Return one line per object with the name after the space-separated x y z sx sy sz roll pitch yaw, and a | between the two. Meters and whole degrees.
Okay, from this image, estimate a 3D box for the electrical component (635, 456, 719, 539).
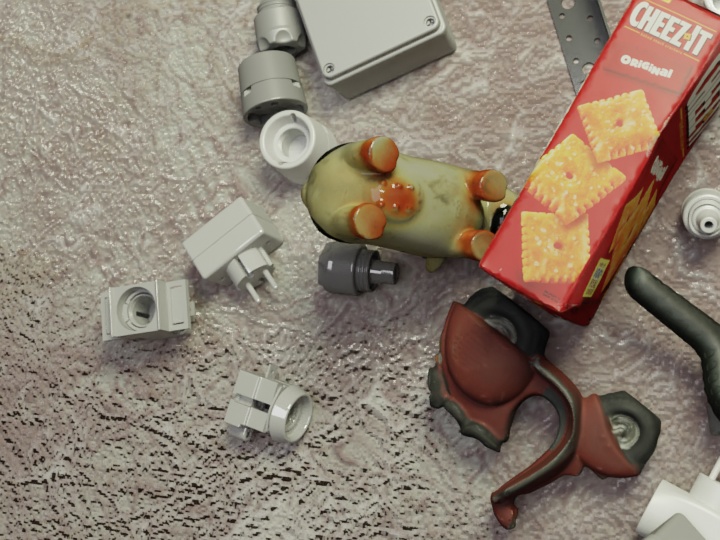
0.247 0.169 0.756 0.077 0.043 0.079 28 91 21 | electrical component

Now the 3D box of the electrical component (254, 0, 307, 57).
-0.070 -0.216 0.925 0.043 0.043 0.062 -13 76 17 | electrical component

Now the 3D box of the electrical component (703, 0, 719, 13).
0.277 -0.198 0.802 0.040 0.046 0.040 -3 81 18 | electrical component

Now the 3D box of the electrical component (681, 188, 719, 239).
0.251 -0.038 0.776 0.035 0.061 0.035 4 105 15 | electrical component

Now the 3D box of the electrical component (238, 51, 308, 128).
-0.075 -0.153 0.912 0.055 0.055 0.047 -16 73 16 | electrical component

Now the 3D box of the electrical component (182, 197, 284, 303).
-0.096 -0.008 0.899 0.066 0.047 0.076 -38 72 10 | electrical component

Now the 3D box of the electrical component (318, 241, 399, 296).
0.000 0.000 0.867 0.062 0.043 0.043 6 84 18 | electrical component

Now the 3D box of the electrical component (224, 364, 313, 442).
-0.072 0.112 0.874 0.055 0.048 0.066 16 87 28 | electrical component

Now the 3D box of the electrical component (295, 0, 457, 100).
0.010 -0.214 0.890 0.109 0.056 0.108 -23 75 14 | electrical component

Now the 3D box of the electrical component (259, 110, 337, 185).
-0.052 -0.103 0.899 0.055 0.047 0.055 -3 80 18 | electrical component

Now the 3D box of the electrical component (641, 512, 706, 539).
0.209 0.240 0.727 0.108 0.056 0.108 50 130 17 | electrical component

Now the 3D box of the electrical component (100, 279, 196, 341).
-0.176 0.036 0.910 0.081 0.064 0.042 -8 78 17 | electrical component
